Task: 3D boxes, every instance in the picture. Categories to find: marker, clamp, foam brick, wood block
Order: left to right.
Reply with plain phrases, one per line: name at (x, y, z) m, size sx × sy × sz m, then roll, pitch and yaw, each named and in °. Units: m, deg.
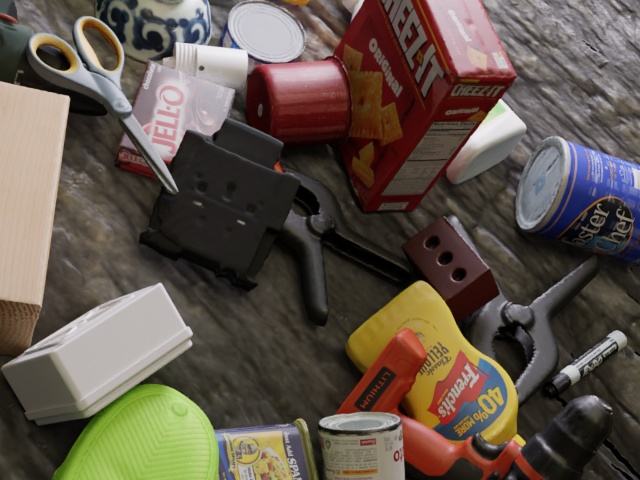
wood block at (-0.265, -0.021, 0.866) m, size 0.090 × 0.090 × 0.206 m, roll 10°, pitch 54°, yaw -18°
clamp at (-0.007, 0.001, 0.997) m, size 0.171 × 0.039 × 0.120 m, roll 45°, pitch 46°, yaw 14°
foam brick at (0.122, 0.029, 1.003) m, size 0.053 × 0.051 × 0.078 m, roll -36°, pitch 56°, yaw -3°
clamp at (0.177, 0.072, 1.029) m, size 0.164 × 0.036 × 0.209 m, roll 20°, pitch 56°, yaw 2°
marker at (0.258, 0.122, 1.042) m, size 0.120 × 0.020 × 0.020 m, roll -27°, pitch 72°, yaw -35°

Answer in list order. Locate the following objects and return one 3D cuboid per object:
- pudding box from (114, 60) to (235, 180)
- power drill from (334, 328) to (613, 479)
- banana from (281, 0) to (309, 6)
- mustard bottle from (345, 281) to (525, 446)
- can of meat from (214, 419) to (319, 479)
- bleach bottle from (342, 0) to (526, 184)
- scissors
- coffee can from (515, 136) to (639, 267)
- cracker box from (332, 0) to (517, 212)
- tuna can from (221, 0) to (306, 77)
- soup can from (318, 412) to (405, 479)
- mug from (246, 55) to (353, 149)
pudding box at (-0.137, -0.107, 1.012) m, size 0.090 × 0.039 × 0.113 m, roll 18°, pitch 53°, yaw -11°
power drill at (0.119, 0.158, 0.875) m, size 0.188 × 0.184 × 0.057 m, roll 39°, pitch 9°, yaw 13°
banana at (-0.088, -0.331, 1.186) m, size 0.069 × 0.037 × 0.198 m, roll -25°, pitch 71°, yaw -32°
mustard bottle at (0.116, 0.135, 0.941) m, size 0.096 × 0.058 × 0.192 m, roll -38°, pitch 78°, yaw -15°
can of meat at (-0.048, 0.195, 0.835) m, size 0.083 × 0.058 × 0.102 m, roll -1°, pitch 58°, yaw -22°
bleach bottle at (0.105, -0.180, 1.154) m, size 0.102 × 0.068 × 0.251 m, roll -27°, pitch 69°, yaw -35°
scissors at (-0.193, -0.118, 0.923) m, size 0.096 × 0.016 × 0.202 m, roll -5°, pitch 57°, yaw -28°
coffee can at (0.289, -0.039, 1.111) m, size 0.140 × 0.103 × 0.102 m, roll 17°, pitch 53°, yaw -13°
cracker box at (0.081, -0.151, 1.024) m, size 0.072 × 0.214 × 0.164 m, roll -5°, pitch 60°, yaw -27°
tuna can at (-0.060, -0.209, 1.118) m, size 0.086 × 0.034 × 0.086 m, roll 11°, pitch 55°, yaw -16°
soup can at (0.033, 0.192, 0.837) m, size 0.068 × 0.069 × 0.102 m, roll -4°, pitch 93°, yaw -26°
mug at (-0.027, -0.138, 1.058) m, size 0.081 × 0.093 × 0.117 m, roll -7°, pitch 30°, yaw -21°
